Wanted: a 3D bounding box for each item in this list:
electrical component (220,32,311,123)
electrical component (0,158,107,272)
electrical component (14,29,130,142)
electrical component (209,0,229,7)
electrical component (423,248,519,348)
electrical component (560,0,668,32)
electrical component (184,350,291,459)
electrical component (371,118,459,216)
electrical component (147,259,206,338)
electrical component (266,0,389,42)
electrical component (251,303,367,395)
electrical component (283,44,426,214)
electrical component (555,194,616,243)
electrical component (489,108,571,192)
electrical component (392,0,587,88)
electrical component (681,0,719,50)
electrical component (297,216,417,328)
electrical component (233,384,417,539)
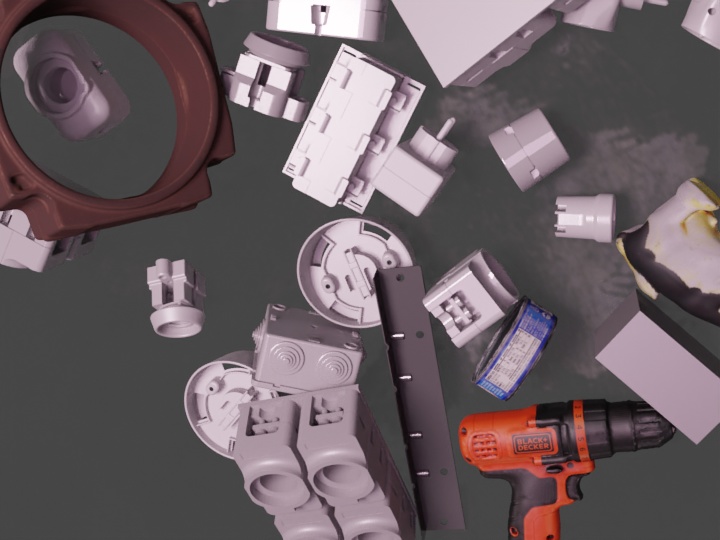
[{"bbox_3d":[-0.076,-0.166,0.910,0.078,0.058,0.057,22,108,7],"label":"electrical component"},{"bbox_3d":[-0.333,-0.069,0.959,0.186,0.105,0.060,28,106,5],"label":"electrical component"},{"bbox_3d":[-0.255,-0.163,0.947,0.054,0.059,0.095,-34,93,16],"label":"electrical component"},{"bbox_3d":[-0.113,-0.250,0.895,0.077,0.043,0.079,27,64,6],"label":"electrical component"},{"bbox_3d":[0.094,0.019,0.894,0.056,0.089,0.050,-38,92,16],"label":"electrical component"},{"bbox_3d":[0.205,-0.226,0.845,0.079,0.043,0.077,13,103,9],"label":"electrical component"},{"bbox_3d":[-0.108,0.122,0.971,0.099,0.064,0.099,2,102,11],"label":"electrical component"},{"bbox_3d":[0.055,-0.093,0.883,0.047,0.083,0.075,35,106,3],"label":"electrical component"},{"bbox_3d":[-0.163,0.028,0.962,0.048,0.066,0.055,-12,65,14],"label":"electrical component"},{"bbox_3d":[-0.026,-0.223,0.889,0.095,0.054,0.059,9,103,10],"label":"electrical component"},{"bbox_3d":[-0.044,0.070,0.924,0.100,0.099,0.048,12,105,-6],"label":"electrical component"},{"bbox_3d":[-0.009,-0.117,0.902,0.079,0.063,0.121,28,106,5],"label":"electrical component"},{"bbox_3d":[0.186,-0.043,0.889,0.046,0.040,0.040,3,102,17],"label":"electrical component"},{"bbox_3d":[0.140,-0.099,0.879,0.047,0.055,0.055,-32,93,13],"label":"electrical component"},{"bbox_3d":[0.121,-0.236,0.825,0.186,0.060,0.105,-35,77,30],"label":"electrical component"},{"bbox_3d":[0.273,-0.219,0.825,0.079,0.044,0.077,27,106,-13],"label":"electrical component"},{"bbox_3d":[0.000,0.000,0.923,0.099,0.064,0.099,2,102,11],"label":"electrical component"},{"bbox_3d":[-0.026,0.188,0.922,0.105,0.060,0.186,-11,131,14],"label":"electrical component"}]
